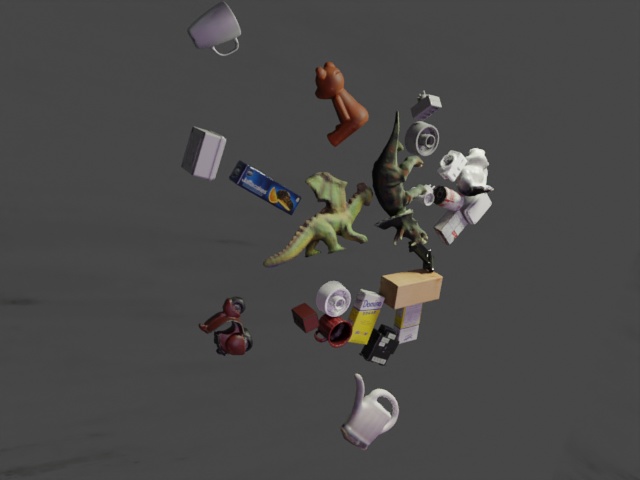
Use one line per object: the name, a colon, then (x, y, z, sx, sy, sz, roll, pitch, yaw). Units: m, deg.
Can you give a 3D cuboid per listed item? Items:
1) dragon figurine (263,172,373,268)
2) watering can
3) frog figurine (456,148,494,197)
dragon figurine: (0.005, -0.076, 1.506, 0.413, 0.122, 0.242, -14, 97, -31)
watering can: (0.157, 0.617, 1.835, 0.226, 0.105, 0.342, -49, 127, -8)
frog figurine: (0.529, -0.237, 1.799, 0.138, 0.121, 0.161, -4, 74, -23)
